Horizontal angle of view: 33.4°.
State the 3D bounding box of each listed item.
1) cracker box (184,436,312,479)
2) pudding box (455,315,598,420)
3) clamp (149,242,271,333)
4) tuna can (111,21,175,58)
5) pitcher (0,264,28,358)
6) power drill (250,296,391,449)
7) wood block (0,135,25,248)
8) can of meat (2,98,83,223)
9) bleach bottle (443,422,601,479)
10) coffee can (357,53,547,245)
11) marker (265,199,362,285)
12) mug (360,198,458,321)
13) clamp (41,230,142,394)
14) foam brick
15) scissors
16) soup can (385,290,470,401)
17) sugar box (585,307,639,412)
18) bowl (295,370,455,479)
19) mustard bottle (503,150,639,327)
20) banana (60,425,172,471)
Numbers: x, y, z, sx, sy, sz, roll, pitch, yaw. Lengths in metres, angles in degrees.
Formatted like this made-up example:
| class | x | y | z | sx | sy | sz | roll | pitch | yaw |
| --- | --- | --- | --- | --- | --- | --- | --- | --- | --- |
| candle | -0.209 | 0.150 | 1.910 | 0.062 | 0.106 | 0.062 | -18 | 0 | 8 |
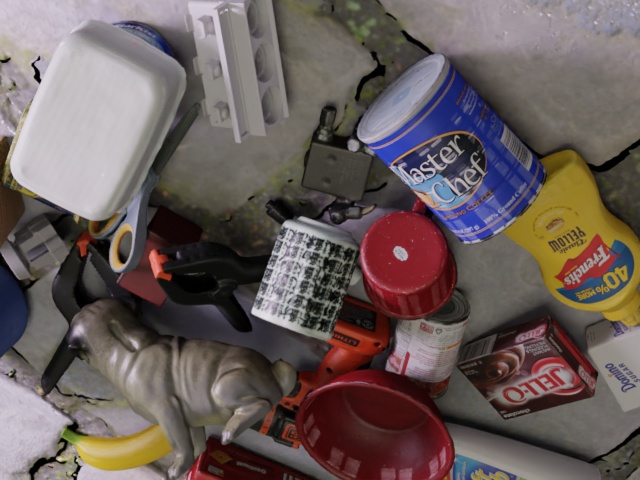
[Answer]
| class | x | y | z | sx | sy | sz | roll | pitch | yaw |
| --- | --- | --- | --- | --- | --- | --- | --- | --- | --- |
| cracker box | -0.102 | 0.348 | 1.250 | 0.164 | 0.072 | 0.214 | 25 | 120 | -9 |
| pudding box | 0.210 | 0.131 | 1.080 | 0.114 | 0.039 | 0.090 | -24 | 116 | 42 |
| clamp | -0.099 | 0.046 | 1.051 | 0.171 | 0.039 | 0.120 | 10 | 127 | -35 |
| tuna can | -0.176 | -0.154 | 0.977 | 0.086 | 0.033 | 0.086 | 3 | 121 | 5 |
| pitcher | -0.397 | 0.128 | 1.053 | 0.149 | 0.242 | 0.145 | 41 | 120 | -10 |
| power drill | -0.019 | 0.137 | 1.121 | 0.184 | 0.057 | 0.188 | 19 | 124 | -7 |
| wood block | -0.409 | -0.042 | 1.042 | 0.206 | 0.090 | 0.090 | -1 | 121 | 8 |
| can of meat | -0.248 | -0.080 | 1.019 | 0.084 | 0.057 | 0.102 | 25 | 120 | -5 |
| bleach bottle | 0.171 | 0.256 | 1.165 | 0.251 | 0.068 | 0.103 | 18 | 121 | -1 |
| coffee can | 0.117 | -0.080 | 0.944 | 0.103 | 0.102 | 0.140 | -37 | 110 | 25 |
| marker | -0.007 | 0.001 | 1.058 | 0.121 | 0.020 | 0.020 | 40 | 117 | -16 |
| mug | 0.085 | 0.011 | 1.001 | 0.093 | 0.117 | 0.081 | 18 | 167 | 14 |
| clamp | -0.220 | 0.086 | 1.126 | 0.164 | 0.036 | 0.210 | 6 | 121 | 3 |
| foam brick | -0.159 | 0.016 | 1.067 | 0.051 | 0.053 | 0.078 | 29 | 121 | -11 |
| scissors | -0.160 | -0.039 | 1.006 | 0.016 | 0.096 | 0.202 | 1 | 155 | -44 |
| soup can | 0.107 | 0.102 | 1.076 | 0.068 | 0.068 | 0.102 | 12 | 121 | 0 |
| sugar box | 0.362 | 0.098 | 1.055 | 0.176 | 0.048 | 0.093 | -23 | 115 | 24 |
| bowl | 0.059 | 0.180 | 1.062 | 0.162 | 0.055 | 0.162 | 11 | 131 | 12 |
| mustard bottle | 0.249 | 0.011 | 1.008 | 0.096 | 0.058 | 0.191 | -32 | 113 | 23 |
| banana | -0.199 | 0.221 | 1.204 | 0.198 | 0.037 | 0.069 | -20 | 117 | 18 |
